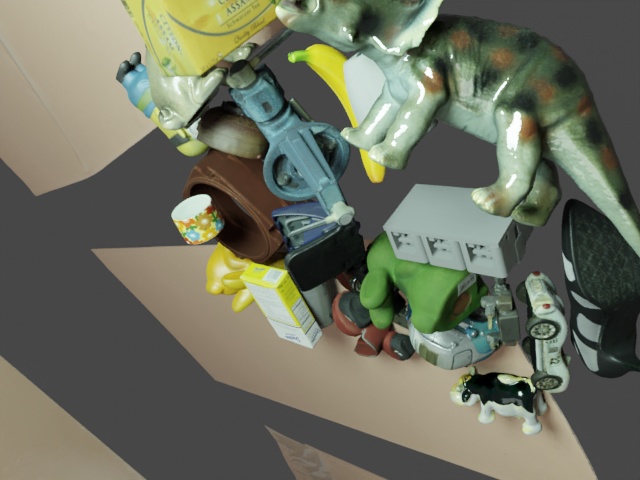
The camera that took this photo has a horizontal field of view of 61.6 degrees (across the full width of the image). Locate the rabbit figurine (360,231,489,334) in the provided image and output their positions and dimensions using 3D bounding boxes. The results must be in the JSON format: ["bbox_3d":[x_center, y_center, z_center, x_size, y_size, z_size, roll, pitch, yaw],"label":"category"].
[{"bbox_3d":[0.129,0.058,0.764,0.170,0.159,0.121,34,164,41],"label":"rabbit figurine"}]

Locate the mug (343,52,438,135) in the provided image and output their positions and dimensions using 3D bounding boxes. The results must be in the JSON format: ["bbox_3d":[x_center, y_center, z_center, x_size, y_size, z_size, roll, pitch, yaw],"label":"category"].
[{"bbox_3d":[0.079,-0.160,0.580,0.110,0.081,0.107,-19,110,37],"label":"mug"}]

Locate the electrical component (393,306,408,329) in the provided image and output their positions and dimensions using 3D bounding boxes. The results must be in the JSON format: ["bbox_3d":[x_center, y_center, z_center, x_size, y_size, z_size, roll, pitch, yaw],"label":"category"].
[{"bbox_3d":[0.150,0.135,0.945,0.063,0.021,0.093,21,146,30],"label":"electrical component"}]

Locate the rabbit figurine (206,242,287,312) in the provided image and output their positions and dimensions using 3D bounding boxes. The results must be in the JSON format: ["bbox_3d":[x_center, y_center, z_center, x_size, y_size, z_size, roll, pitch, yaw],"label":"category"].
[{"bbox_3d":[-0.140,0.058,1.067,0.173,0.162,0.121,-2,120,26],"label":"rabbit figurine"}]

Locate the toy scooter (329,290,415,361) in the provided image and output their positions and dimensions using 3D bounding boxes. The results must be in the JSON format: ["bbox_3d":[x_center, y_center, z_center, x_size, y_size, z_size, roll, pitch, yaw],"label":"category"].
[{"bbox_3d":[0.083,0.169,1.017,0.184,0.075,0.135,41,152,-10],"label":"toy scooter"}]

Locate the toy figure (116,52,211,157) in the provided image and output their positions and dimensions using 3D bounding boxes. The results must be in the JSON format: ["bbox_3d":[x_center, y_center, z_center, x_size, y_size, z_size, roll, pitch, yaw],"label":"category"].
[{"bbox_3d":[-0.243,-0.214,0.865,0.180,0.082,0.089,40,160,-9],"label":"toy figure"}]

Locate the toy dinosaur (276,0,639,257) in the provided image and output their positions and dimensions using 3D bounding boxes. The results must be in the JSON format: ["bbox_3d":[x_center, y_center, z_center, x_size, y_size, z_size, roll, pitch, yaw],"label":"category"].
[{"bbox_3d":[0.153,-0.130,0.485,0.405,0.131,0.192,23,106,-2],"label":"toy dinosaur"}]

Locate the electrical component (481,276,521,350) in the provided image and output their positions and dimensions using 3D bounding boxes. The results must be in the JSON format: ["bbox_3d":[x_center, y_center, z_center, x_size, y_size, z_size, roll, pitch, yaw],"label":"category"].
[{"bbox_3d":[0.244,0.103,0.731,0.045,0.078,0.102,-12,136,12],"label":"electrical component"}]

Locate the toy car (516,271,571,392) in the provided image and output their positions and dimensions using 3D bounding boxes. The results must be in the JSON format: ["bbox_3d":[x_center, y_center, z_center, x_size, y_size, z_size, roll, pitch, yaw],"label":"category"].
[{"bbox_3d":[0.298,0.126,0.709,0.056,0.073,0.201,-10,130,15],"label":"toy car"}]

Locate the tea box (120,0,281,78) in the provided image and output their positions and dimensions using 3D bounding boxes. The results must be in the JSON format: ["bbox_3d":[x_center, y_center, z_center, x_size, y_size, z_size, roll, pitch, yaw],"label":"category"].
[{"bbox_3d":[-0.112,-0.256,0.570,0.068,0.169,0.098,13,142,41],"label":"tea box"}]

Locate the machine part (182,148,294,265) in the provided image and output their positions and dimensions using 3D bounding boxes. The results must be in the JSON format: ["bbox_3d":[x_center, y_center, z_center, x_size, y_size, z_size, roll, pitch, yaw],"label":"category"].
[{"bbox_3d":[-0.140,-0.057,0.951,0.201,0.087,0.201,44,150,-4],"label":"machine part"}]

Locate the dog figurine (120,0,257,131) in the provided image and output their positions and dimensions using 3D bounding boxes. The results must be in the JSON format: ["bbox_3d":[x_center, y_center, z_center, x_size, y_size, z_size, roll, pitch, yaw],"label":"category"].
[{"bbox_3d":[-0.205,-0.252,0.688,0.190,0.172,0.121,39,140,-13],"label":"dog figurine"}]

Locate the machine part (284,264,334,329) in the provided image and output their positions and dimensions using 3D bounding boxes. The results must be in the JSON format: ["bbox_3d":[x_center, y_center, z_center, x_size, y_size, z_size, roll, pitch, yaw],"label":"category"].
[{"bbox_3d":[-0.015,0.093,1.019,0.079,0.079,0.242,22,145,28],"label":"machine part"}]

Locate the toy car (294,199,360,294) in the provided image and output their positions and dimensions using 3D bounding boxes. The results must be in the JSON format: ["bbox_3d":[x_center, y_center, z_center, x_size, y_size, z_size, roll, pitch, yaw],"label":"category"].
[{"bbox_3d":[0.022,0.006,0.886,0.089,0.053,0.201,32,155,57],"label":"toy car"}]

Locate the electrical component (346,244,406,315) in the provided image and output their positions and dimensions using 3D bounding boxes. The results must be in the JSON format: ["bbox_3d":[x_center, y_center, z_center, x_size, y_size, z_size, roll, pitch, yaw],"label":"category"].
[{"bbox_3d":[0.105,0.068,0.854,0.119,0.075,0.048,52,149,-12],"label":"electrical component"}]

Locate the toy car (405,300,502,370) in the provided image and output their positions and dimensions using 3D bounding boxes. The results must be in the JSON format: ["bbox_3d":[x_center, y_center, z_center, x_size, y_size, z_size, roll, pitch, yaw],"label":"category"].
[{"bbox_3d":[0.194,0.141,0.825,0.162,0.103,0.109,24,145,23],"label":"toy car"}]

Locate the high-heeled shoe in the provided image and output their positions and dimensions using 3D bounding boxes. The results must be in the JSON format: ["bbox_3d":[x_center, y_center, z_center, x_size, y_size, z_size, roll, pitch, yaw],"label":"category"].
[{"bbox_3d":[0.319,0.059,0.638,0.145,0.086,0.248,-136,21,-82],"label":"high-heeled shoe"}]

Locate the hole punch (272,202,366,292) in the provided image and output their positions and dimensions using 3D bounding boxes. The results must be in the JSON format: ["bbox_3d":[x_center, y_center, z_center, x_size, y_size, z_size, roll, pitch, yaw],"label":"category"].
[{"bbox_3d":[-0.002,-0.002,0.765,0.142,0.116,0.092,70,174,-55],"label":"hole punch"}]

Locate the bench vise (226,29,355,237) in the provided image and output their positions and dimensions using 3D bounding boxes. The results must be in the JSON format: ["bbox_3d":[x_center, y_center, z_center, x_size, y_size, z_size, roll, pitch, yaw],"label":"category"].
[{"bbox_3d":[-0.026,-0.115,0.669,0.241,0.129,0.223,60,175,40],"label":"bench vise"}]

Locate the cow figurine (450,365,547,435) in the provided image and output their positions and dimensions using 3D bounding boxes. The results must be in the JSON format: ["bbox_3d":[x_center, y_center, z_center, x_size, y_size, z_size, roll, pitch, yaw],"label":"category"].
[{"bbox_3d":[0.288,0.257,0.905,0.168,0.068,0.098,2,128,43],"label":"cow figurine"}]
